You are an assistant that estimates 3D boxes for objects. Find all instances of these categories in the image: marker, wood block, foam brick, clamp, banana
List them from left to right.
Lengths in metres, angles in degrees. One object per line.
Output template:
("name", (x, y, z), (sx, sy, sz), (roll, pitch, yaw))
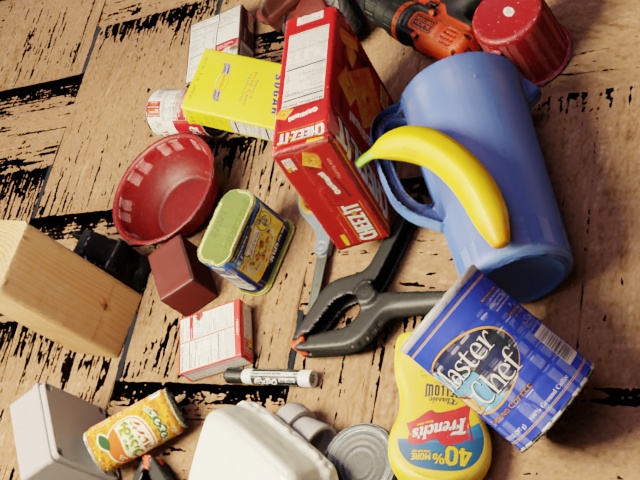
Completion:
("wood block", (-0.324, 0.061, 1.286), (0.090, 0.205, 0.090), (4, 66, 36))
("clamp", (-0.175, 0.312, 1.144), (0.120, 0.039, 0.171), (-13, 57, 28))
("foam brick", (-0.165, 0.044, 1.290), (0.051, 0.053, 0.078), (-35, 48, 13))
("marker", (-0.057, 0.151, 1.172), (0.121, 0.020, 0.020), (-3, 62, 34))
("clamp", (0.057, 0.053, 1.139), (0.210, 0.036, 0.164), (-30, 46, 15))
("banana", (0.117, -0.062, 1.011), (0.198, 0.037, 0.070), (35, 112, 41))

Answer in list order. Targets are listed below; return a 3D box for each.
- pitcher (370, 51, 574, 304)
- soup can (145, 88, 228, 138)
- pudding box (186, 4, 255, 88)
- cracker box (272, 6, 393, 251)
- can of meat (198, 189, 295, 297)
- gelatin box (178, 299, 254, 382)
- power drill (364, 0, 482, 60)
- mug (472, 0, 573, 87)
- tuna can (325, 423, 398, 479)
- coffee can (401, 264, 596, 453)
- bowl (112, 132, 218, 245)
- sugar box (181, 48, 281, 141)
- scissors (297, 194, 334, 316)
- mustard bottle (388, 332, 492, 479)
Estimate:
("pitcher", (0.158, -0.058, 1.073), (0.149, 0.144, 0.243), (-37, 50, 33))
("soup can", (-0.173, -0.169, 1.412), (0.102, 0.068, 0.068), (5, 66, 37))
("pudding box", (-0.136, -0.259, 1.461), (0.090, 0.039, 0.113), (-17, 53, 27))
("cracker box", (0.021, -0.124, 1.164), (0.072, 0.164, 0.213), (-15, 47, 21))
("can of meat", (-0.086, 0.002, 1.238), (0.058, 0.083, 0.102), (10, 70, 38))
("gelatin box", (-0.121, 0.116, 1.230), (0.089, 0.030, 0.073), (-20, 55, 24))
("power drill", (0.159, -0.306, 1.272), (0.187, 0.057, 0.185), (-52, 51, 1))
("mug", (0.212, -0.214, 1.160), (0.093, 0.081, 0.117), (18, 75, 40))
("tuna can", (0.045, 0.224, 1.047), (0.086, 0.033, 0.086), (-17, 56, 26))
("coffee can", (0.158, 0.105, 0.953), (0.140, 0.103, 0.103), (40, 89, 9))
("bowl", (-0.186, -0.055, 1.361), (0.162, 0.055, 0.162), (-17, 55, 26))
("sugar box", (-0.072, -0.174, 1.317), (0.176, 0.048, 0.093), (12, 70, 16))
("scissors", (-0.008, 0.002, 1.230), (0.096, 0.016, 0.201), (11, 70, 40))
("mustard bottle", (0.113, 0.183, 1.002), (0.096, 0.058, 0.191), (3, 64, 6))
